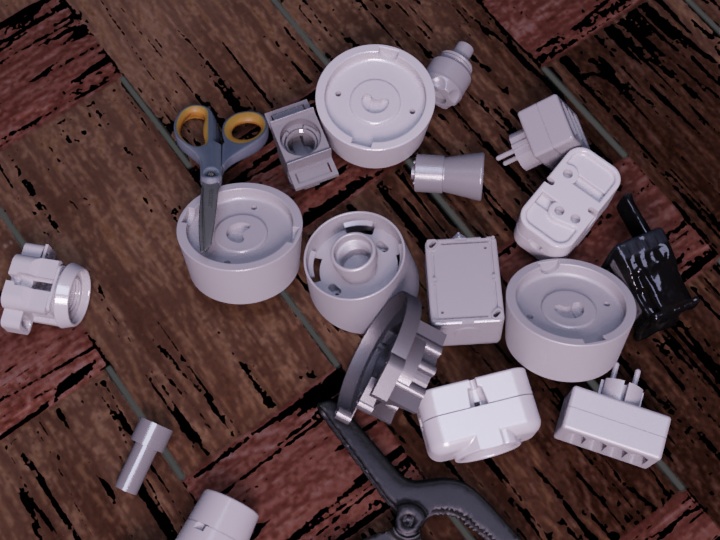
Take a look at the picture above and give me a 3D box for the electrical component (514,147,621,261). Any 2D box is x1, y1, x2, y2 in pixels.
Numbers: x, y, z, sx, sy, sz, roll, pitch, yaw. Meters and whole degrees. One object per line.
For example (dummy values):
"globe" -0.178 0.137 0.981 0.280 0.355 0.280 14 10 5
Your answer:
"electrical component" 0.183 -0.054 0.960 0.054 0.059 0.095 37 75 12

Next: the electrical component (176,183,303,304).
"electrical component" -0.103 -0.018 0.941 0.108 0.060 0.108 0 47 0

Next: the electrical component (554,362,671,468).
"electrical component" 0.216 0.115 0.905 0.083 0.047 0.075 18 71 6

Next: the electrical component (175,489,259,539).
"electrical component" -0.114 0.209 0.869 0.055 0.055 0.047 23 68 8

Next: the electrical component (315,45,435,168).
"electrical component" 0.014 -0.146 0.992 0.108 0.060 0.108 0 70 0

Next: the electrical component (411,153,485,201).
"electrical component" 0.080 -0.087 0.983 0.065 0.044 0.044 4 70 6

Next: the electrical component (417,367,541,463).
"electrical component" 0.099 0.124 0.899 0.095 0.053 0.059 -13 71 -5

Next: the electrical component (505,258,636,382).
"electrical component" 0.175 0.047 0.913 0.108 0.060 0.108 1 41 -1

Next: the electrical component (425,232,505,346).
"electrical component" 0.089 0.014 0.938 0.062 0.061 0.096 -3 64 2

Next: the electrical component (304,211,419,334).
"electrical component" 0.000 0.000 0.951 0.099 0.064 0.099 -5 60 8

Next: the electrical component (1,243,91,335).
"electrical component" -0.271 0.019 0.936 0.057 0.058 0.078 9 70 6

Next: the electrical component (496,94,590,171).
"electrical component" 0.162 -0.115 0.983 0.077 0.066 0.047 -25 70 22

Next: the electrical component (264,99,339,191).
"electrical component" -0.053 -0.108 0.977 0.042 0.063 0.081 -20 71 -6

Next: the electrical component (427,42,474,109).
"electrical component" 0.086 -0.187 1.017 0.043 0.043 0.062 28 72 10
